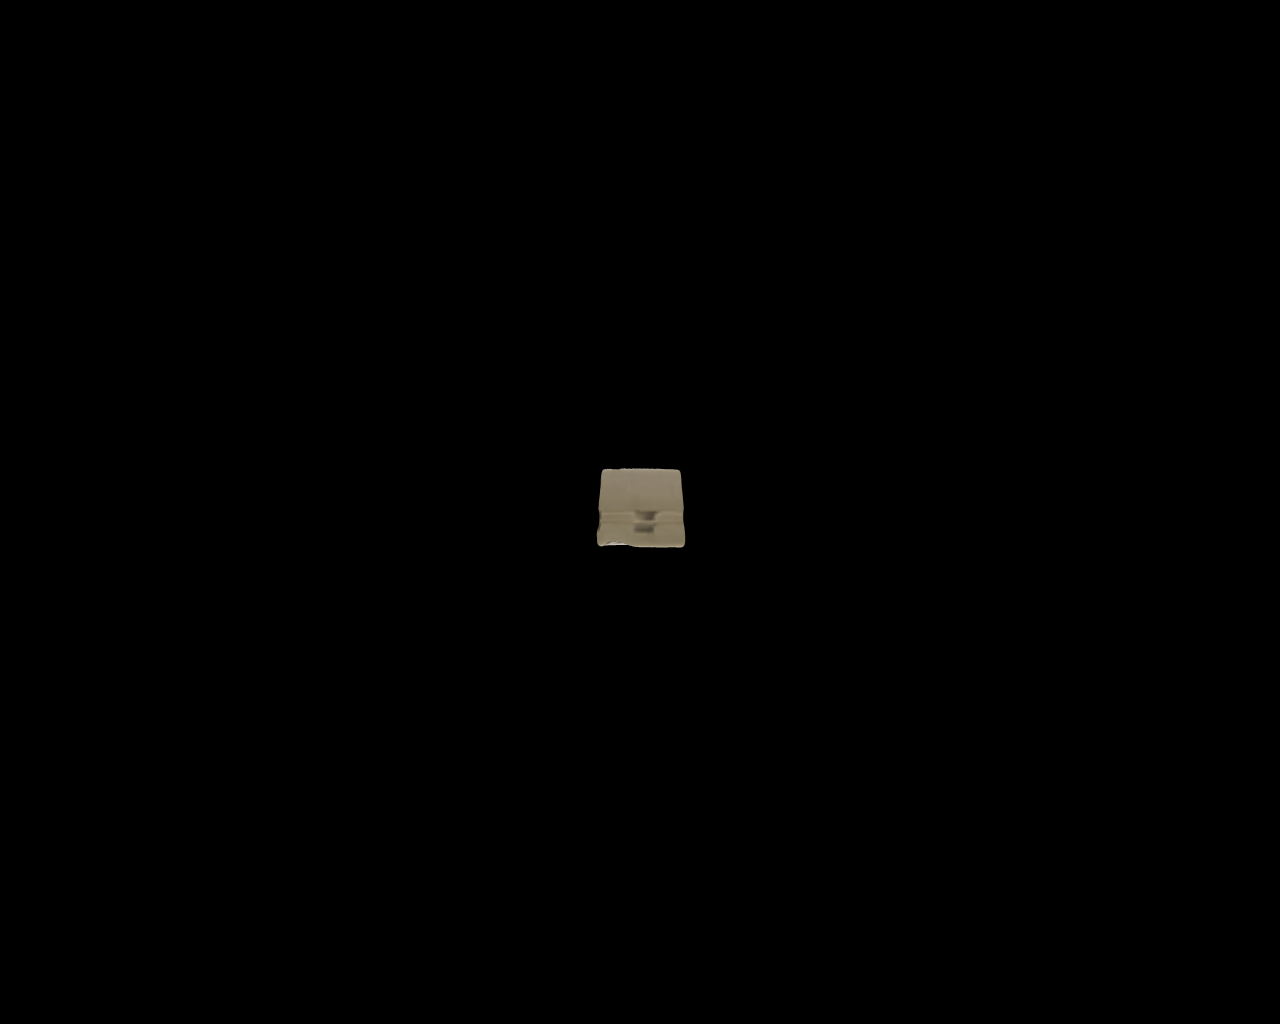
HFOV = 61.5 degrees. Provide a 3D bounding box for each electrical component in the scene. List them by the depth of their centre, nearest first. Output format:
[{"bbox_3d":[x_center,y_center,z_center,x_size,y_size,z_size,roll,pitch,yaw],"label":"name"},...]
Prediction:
[{"bbox_3d":[0.001,-0.003,0.650,0.055,0.047,0.055,0,0,0],"label":"electrical component"}]
